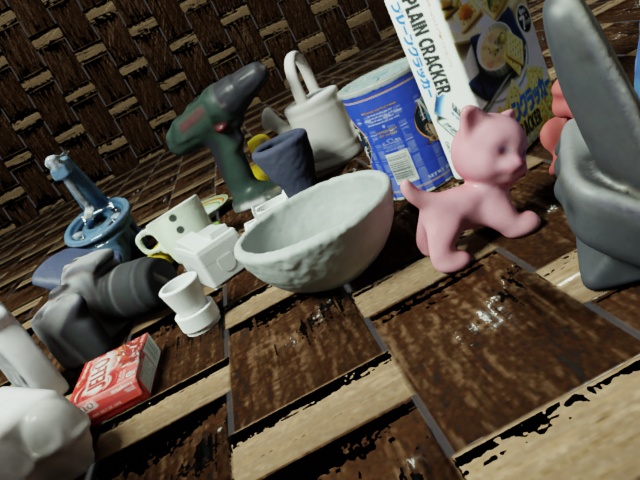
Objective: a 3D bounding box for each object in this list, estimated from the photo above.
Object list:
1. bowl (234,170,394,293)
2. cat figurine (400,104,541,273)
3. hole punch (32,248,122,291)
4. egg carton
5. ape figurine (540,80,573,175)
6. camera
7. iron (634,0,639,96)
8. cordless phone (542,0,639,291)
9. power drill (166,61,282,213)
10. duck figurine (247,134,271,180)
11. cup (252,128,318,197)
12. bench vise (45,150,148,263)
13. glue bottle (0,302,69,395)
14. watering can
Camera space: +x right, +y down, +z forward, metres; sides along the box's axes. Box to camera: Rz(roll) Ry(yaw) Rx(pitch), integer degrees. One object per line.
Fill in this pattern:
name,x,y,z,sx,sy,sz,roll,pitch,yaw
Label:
bowl,0.005,0.002,0.560,0.167,0.075,0.167,-24,20,9
cat figurine,0.126,-0.054,0.480,0.128,0.118,0.067,-28,20,-3
hole punch,-0.354,0.054,0.864,0.101,0.091,0.109,-19,21,20
egg carton,-0.255,0.174,0.467,0.149,0.069,0.107,-10,26,39
ape figurine,0.238,-0.112,0.523,0.076,0.092,0.077,-26,20,4
camera,-0.251,0.065,0.689,0.136,0.101,0.143,-17,22,26
iron,0.318,-0.165,0.479,0.118,0.142,0.258,-23,20,11
cordless phone,0.186,-0.076,0.360,0.094,0.185,0.148,-17,22,26
power drill,-0.137,-0.159,0.944,0.229,0.209,0.076,-16,23,29
duck figurine,-0.106,-0.156,1.080,0.104,0.086,0.077,-20,21,20
cup,-0.051,-0.112,0.888,0.092,0.095,0.117,-35,21,-20
bench vise,-0.395,-0.050,0.984,0.122,0.220,0.206,-33,21,-17
glue bottle,-0.336,0.099,0.606,0.077,0.173,0.037,-7,28,44
watering can,-0.017,-0.218,0.961,0.173,0.194,0.101,-25,20,5
